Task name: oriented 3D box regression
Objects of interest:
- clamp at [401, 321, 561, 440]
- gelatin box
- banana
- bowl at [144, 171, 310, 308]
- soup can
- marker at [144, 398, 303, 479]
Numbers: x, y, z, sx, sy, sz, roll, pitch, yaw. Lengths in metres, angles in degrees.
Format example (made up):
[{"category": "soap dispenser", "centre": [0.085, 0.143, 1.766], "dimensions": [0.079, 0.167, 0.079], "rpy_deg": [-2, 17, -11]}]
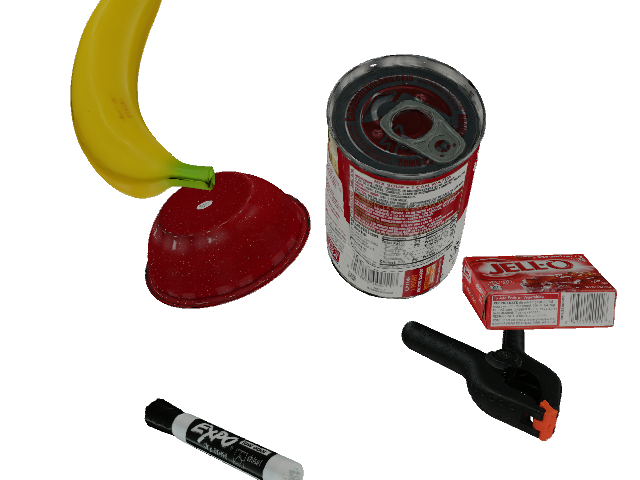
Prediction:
[{"category": "clamp", "centre": [0.162, 0.109, 0.929], "dimensions": [0.120, 0.039, 0.172], "rpy_deg": [-17, 36, -24]}, {"category": "gelatin box", "centre": [0.147, 0.033, 0.727], "dimensions": [0.089, 0.030, 0.073], "rpy_deg": [-1, 18, -4]}, {"category": "banana", "centre": [-0.109, -0.089, 0.609], "dimensions": [0.069, 0.198, 0.037], "rpy_deg": [-12, -38, -8]}, {"category": "bowl", "centre": [-0.093, -0.013, 0.955], "dimensions": [0.162, 0.055, 0.162], "rpy_deg": [-16, 36, 11]}, {"category": "soup can", "centre": [0.036, -0.026, 0.493], "dimensions": [0.068, 0.068, 0.102], "rpy_deg": [0, -34, 0]}, {"category": "marker", "centre": [-0.061, 0.120, 0.635], "dimensions": [0.121, 0.020, 0.020], "rpy_deg": [16, 10, 38]}]
